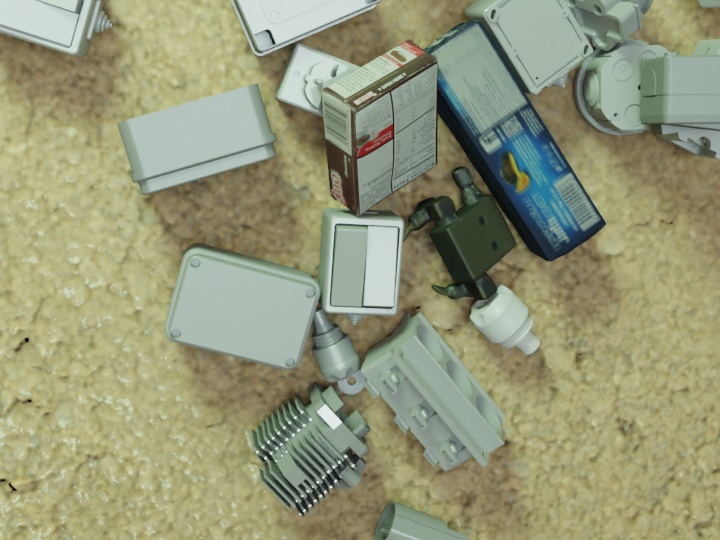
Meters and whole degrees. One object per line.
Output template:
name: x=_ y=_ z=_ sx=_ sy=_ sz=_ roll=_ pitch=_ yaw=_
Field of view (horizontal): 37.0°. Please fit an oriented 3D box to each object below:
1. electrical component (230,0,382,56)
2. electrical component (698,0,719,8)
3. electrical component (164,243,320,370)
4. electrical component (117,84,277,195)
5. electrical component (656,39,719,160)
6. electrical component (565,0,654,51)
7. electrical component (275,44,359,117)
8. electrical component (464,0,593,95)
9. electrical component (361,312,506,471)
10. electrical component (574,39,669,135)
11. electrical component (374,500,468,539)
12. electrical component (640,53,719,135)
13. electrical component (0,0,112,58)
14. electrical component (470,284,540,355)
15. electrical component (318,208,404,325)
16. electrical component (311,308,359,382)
electrical component: x=-0.052 y=-0.236 z=0.834 sx=0.109 sy=0.056 sz=0.108 roll=-24 pitch=102 yaw=-3
electrical component: x=0.280 y=-0.308 z=0.830 sx=0.105 sy=0.060 sz=0.186 roll=-48 pitch=124 yaw=-19
electrical component: x=-0.096 y=0.029 z=0.874 sx=0.113 sy=0.057 sz=0.078 roll=15 pitch=97 yaw=-11
electrical component: x=-0.125 y=-0.101 z=0.836 sx=0.113 sy=0.078 sz=0.057 roll=-17 pitch=99 yaw=-5
electrical component: x=0.294 y=-0.143 z=0.901 sx=0.050 sy=0.055 sz=0.089 roll=24 pitch=96 yaw=-12
electrical component: x=0.201 y=-0.219 z=0.869 sx=0.057 sy=0.078 sz=0.058 roll=-42 pitch=136 yaw=-16
electrical component: x=-0.027 y=-0.144 z=0.843 sx=0.066 sy=0.076 sz=0.047 roll=20 pitch=97 yaw=-11
electrical component: x=0.138 y=-0.188 z=0.871 sx=0.062 sy=0.061 sz=0.096 roll=-37 pitch=110 yaw=-2
electrical component: x=0.061 y=0.106 z=0.906 sx=0.063 sy=0.078 sz=0.121 roll=-34 pitch=104 yaw=21
electrical component: x=0.223 y=-0.151 z=0.892 sx=0.080 sy=0.051 sz=0.080 roll=-1 pitch=100 yaw=-8
electrical component: x=0.058 y=0.236 z=0.940 sx=0.081 sy=0.043 sz=0.043 roll=23 pitch=96 yaw=-11
electrical component: x=0.273 y=-0.137 z=0.838 sx=0.096 sy=0.061 sz=0.061 roll=-1 pitch=98 yaw=-4
electrical component: x=-0.235 y=-0.200 z=0.811 sx=0.096 sy=0.061 sz=0.061 roll=17 pitch=97 yaw=-11
electrical component: x=0.127 y=0.046 z=0.917 sx=0.062 sy=0.043 sz=0.043 roll=44 pitch=92 yaw=-14
electrical component: x=0.000 y=0.000 z=0.881 sx=0.062 sy=0.061 sz=0.096 roll=3 pitch=99 yaw=-9
electrical component: x=-0.025 y=0.061 z=0.902 sx=0.035 sy=0.035 sz=0.061 roll=-23 pitch=100 yaw=-4
